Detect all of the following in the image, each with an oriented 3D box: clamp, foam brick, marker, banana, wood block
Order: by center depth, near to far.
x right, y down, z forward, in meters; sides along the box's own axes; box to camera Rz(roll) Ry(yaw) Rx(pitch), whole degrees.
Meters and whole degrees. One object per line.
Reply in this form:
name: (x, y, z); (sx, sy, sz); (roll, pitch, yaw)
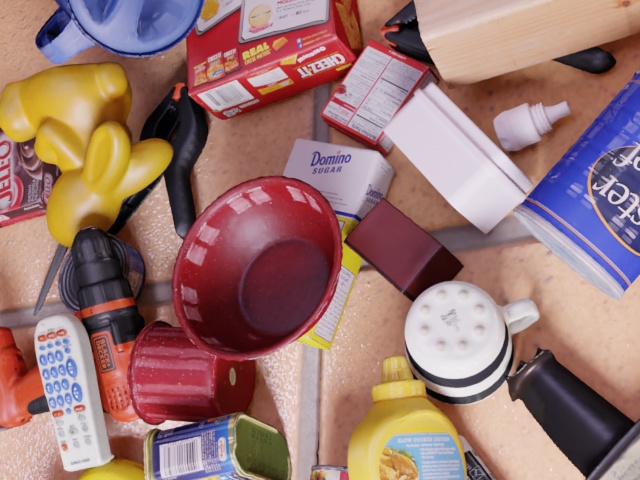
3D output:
marker: (0.135, 0.197, 0.797); (0.020, 0.020, 0.121); (-44, 55, 7)
wood block: (0.184, -0.206, 0.859); (0.206, 0.090, 0.090); (-15, 64, 16)
foam brick: (0.070, 0.012, 0.894); (0.051, 0.053, 0.078); (-50, 55, 2)
banana: (-0.149, 0.238, 0.938); (0.198, 0.037, 0.069); (15, 97, 35)
clamp: (0.157, -0.212, 0.948); (0.210, 0.036, 0.164); (-3, 68, 26)
clamp: (-0.164, -0.074, 1.077); (0.120, 0.039, 0.171); (-3, 66, 25)

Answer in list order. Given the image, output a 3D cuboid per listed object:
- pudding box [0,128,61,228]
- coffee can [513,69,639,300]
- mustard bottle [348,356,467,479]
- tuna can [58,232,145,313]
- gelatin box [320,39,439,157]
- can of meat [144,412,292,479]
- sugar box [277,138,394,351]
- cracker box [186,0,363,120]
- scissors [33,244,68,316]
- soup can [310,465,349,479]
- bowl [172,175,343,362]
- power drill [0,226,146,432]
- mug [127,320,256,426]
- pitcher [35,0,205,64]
pudding box: (-0.326, -0.077, 1.171); (0.090, 0.039, 0.113); (-13, 64, 25)
coffee can: (0.228, -0.041, 0.792); (0.140, 0.102, 0.103); (-49, 54, 3)
mustard bottle: (0.066, 0.180, 0.782); (0.058, 0.096, 0.191); (-27, 63, 53)
tuna can: (-0.216, 0.038, 1.061); (0.086, 0.033, 0.086); (-12, 64, 25)
gelatin box: (0.054, -0.130, 0.978); (0.073, 0.030, 0.089); (33, 88, 34)
can of meat: (-0.082, 0.182, 0.880); (0.084, 0.102, 0.057); (-16, 63, 21)
sugar box: (-0.006, 0.001, 0.947); (0.093, 0.048, 0.176); (13, 74, 34)
cracker box: (-0.050, -0.243, 1.061); (0.164, 0.072, 0.213); (-18, 61, 23)
scissors: (-0.244, -0.019, 1.112); (0.096, 0.016, 0.201); (-5, 67, 29)
soup can: (0.020, 0.230, 0.820); (0.069, 0.068, 0.102); (-2, 69, 29)
bowl: (-0.043, 0.030, 0.891); (0.162, 0.055, 0.162); (-12, 63, 25)
power drill: (-0.250, 0.096, 1.013); (0.188, 0.057, 0.184); (-18, 83, 26)
mug: (-0.105, 0.109, 0.939); (0.082, 0.093, 0.117); (-1, 42, 25)
pitcher: (-0.218, -0.258, 1.084); (0.243, 0.149, 0.145); (-144, 55, -64)
